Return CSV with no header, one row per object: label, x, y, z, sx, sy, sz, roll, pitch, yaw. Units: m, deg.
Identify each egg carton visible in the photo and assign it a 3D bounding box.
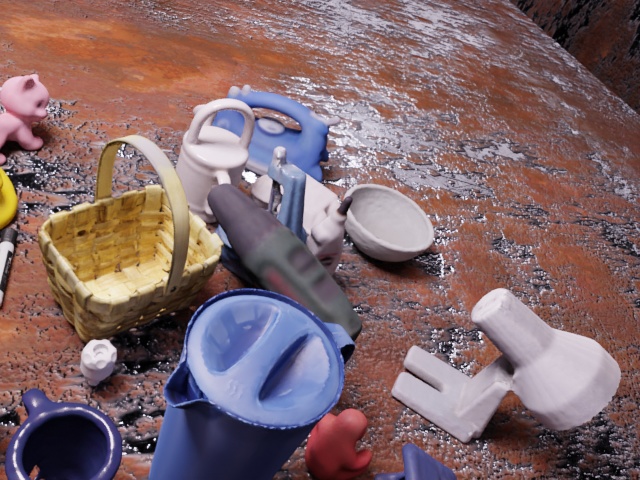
egg carton,-0.039,-0.060,0.950,0.150,0.069,0.107,35,39,9

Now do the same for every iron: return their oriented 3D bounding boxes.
iron,-0.094,-0.204,1.021,0.258,0.141,0.118,22,38,-7

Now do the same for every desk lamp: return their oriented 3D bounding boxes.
desk lamp,0.232,0.169,0.735,0.203,0.213,0.118,31,38,4

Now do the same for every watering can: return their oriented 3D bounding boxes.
watering can,-0.162,-0.133,0.858,0.101,0.194,0.172,-19,57,-43

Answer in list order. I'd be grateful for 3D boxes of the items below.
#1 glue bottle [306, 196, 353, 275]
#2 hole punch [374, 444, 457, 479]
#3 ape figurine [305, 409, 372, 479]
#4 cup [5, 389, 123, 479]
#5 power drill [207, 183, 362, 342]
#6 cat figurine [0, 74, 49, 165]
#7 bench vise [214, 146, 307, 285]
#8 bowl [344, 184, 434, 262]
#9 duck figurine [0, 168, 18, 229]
glue bottle,0.008,0.003,0.822,0.078,0.173,0.037,-12,52,-39
hole punch,0.119,0.291,0.629,0.101,0.091,0.108,17,39,-13
ape figurine,0.025,0.225,0.647,0.076,0.092,0.077,-9,51,-37
cup,-0.239,0.200,0.516,0.092,0.095,0.117,-22,59,-44
power drill,-0.067,0.072,0.671,0.229,0.208,0.076,38,39,13
cat figurine,-0.437,-0.184,0.814,0.067,0.117,0.128,32,38,6
bench vise,-0.040,-0.003,0.762,0.207,0.219,0.122,32,38,5
bowl,0.106,-0.017,0.983,0.168,0.074,0.167,17,39,-14
duck figurine,-0.421,-0.068,0.717,0.078,0.086,0.104,13,40,-18
